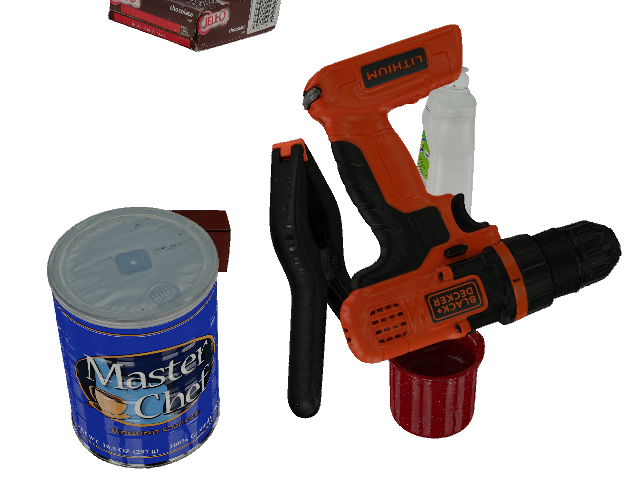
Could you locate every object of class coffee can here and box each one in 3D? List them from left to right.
[{"bbox_3d":[-0.117,0.064,0.690,0.103,0.140,0.103,2,42,-2],"label":"coffee can"}]

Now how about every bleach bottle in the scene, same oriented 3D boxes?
[{"bbox_3d":[0.137,-0.067,1.184,0.068,0.251,0.102,0,25,-10],"label":"bleach bottle"}]

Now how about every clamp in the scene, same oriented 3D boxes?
[{"bbox_3d":[0.001,0.022,0.865,0.036,0.210,0.164,-9,2,25],"label":"clamp"}]

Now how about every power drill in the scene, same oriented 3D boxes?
[{"bbox_3d":[0.080,-0.034,0.667,0.184,0.187,0.057,-19,-2,-9],"label":"power drill"}]

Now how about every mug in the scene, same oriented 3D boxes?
[{"bbox_3d":[0.115,0.128,1.022,0.093,0.081,0.117,27,43,36],"label":"mug"}]

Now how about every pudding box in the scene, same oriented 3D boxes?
[{"bbox_3d":[-0.098,-0.187,0.845,0.090,0.039,0.113,24,29,24],"label":"pudding box"}]

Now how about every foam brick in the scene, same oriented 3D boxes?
[{"bbox_3d":[-0.138,0.000,1.144,0.078,0.051,0.053,0,25,-9],"label":"foam brick"}]
